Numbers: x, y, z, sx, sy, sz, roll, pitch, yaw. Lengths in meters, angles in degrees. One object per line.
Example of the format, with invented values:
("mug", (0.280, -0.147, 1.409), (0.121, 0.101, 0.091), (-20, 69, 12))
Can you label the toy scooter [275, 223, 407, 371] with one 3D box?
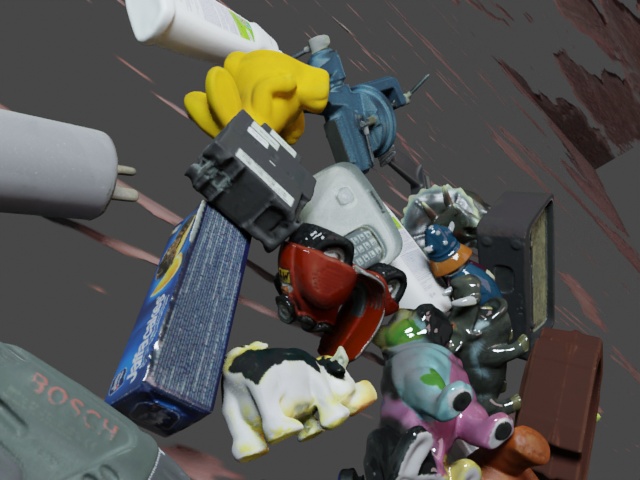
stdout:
("toy scooter", (0.015, 0.069, 0.570), (0.183, 0.075, 0.135), (29, 83, -40))

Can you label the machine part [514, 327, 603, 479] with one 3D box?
("machine part", (0.331, 0.239, 0.743), (0.201, 0.087, 0.201), (54, 52, -50))

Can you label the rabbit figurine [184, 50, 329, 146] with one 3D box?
("rabbit figurine", (-0.076, -0.149, 0.655), (0.162, 0.122, 0.173), (27, 60, -32))

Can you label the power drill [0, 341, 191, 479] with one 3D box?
("power drill", (-0.163, 0.171, 0.281), (0.232, 0.086, 0.207), (48, 37, -7))

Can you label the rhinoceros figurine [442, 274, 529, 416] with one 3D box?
("rhinoceros figurine", (0.200, 0.136, 0.686), (0.073, 0.112, 0.190), (-83, 168, -78))

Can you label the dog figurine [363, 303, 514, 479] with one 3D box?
("dog figurine", (0.097, 0.170, 0.598), (0.108, 0.191, 0.219), (33, 4, -23))

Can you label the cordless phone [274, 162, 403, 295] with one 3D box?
("cordless phone", (-0.001, -0.003, 0.655), (0.184, 0.089, 0.146), (-27, 83, -38))

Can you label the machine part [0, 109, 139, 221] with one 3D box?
("machine part", (-0.243, -0.059, 0.389), (0.243, 0.079, 0.079), (5, 57, -49))

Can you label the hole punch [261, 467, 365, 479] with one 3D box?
("hole punch", (-0.001, 0.251, 0.422), (0.115, 0.092, 0.142), (67, 13, -47))

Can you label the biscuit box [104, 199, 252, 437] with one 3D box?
("biscuit box", (-0.114, 0.059, 0.461), (0.062, 0.059, 0.203), (37, 36, -26))

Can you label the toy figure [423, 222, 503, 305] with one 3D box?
("toy figure", (0.190, 0.044, 0.732), (0.154, 0.058, 0.064), (52, 50, -3))

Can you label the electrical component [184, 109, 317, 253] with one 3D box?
("electrical component", (-0.064, -0.066, 0.547), (0.115, 0.058, 0.134), (45, 24, -16))

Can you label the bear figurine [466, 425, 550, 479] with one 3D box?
("bear figurine", (0.238, 0.296, 0.549), (0.196, 0.132, 0.120), (33, 58, 4))

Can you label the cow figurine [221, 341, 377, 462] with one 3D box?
("cow figurine", (-0.019, 0.138, 0.508), (0.167, 0.068, 0.098), (5, 51, -51))

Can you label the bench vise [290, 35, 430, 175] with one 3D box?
("bench vise", (0.063, -0.226, 0.870), (0.240, 0.129, 0.223), (-29, 92, -40))

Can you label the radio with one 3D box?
("radio", (0.293, 0.054, 0.794), (0.131, 0.073, 0.229), (-34, 120, -45))

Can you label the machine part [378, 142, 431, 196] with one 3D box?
("machine part", (0.164, -0.126, 1.000), (0.138, 0.039, 0.084), (37, 44, -27))

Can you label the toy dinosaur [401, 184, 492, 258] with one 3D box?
("toy dinosaur", (0.263, -0.033, 0.979), (0.192, 0.131, 0.405), (55, 27, 1))

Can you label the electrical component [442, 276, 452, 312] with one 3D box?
("electrical component", (0.210, 0.076, 0.843), (0.119, 0.075, 0.048), (33, 40, -25))
